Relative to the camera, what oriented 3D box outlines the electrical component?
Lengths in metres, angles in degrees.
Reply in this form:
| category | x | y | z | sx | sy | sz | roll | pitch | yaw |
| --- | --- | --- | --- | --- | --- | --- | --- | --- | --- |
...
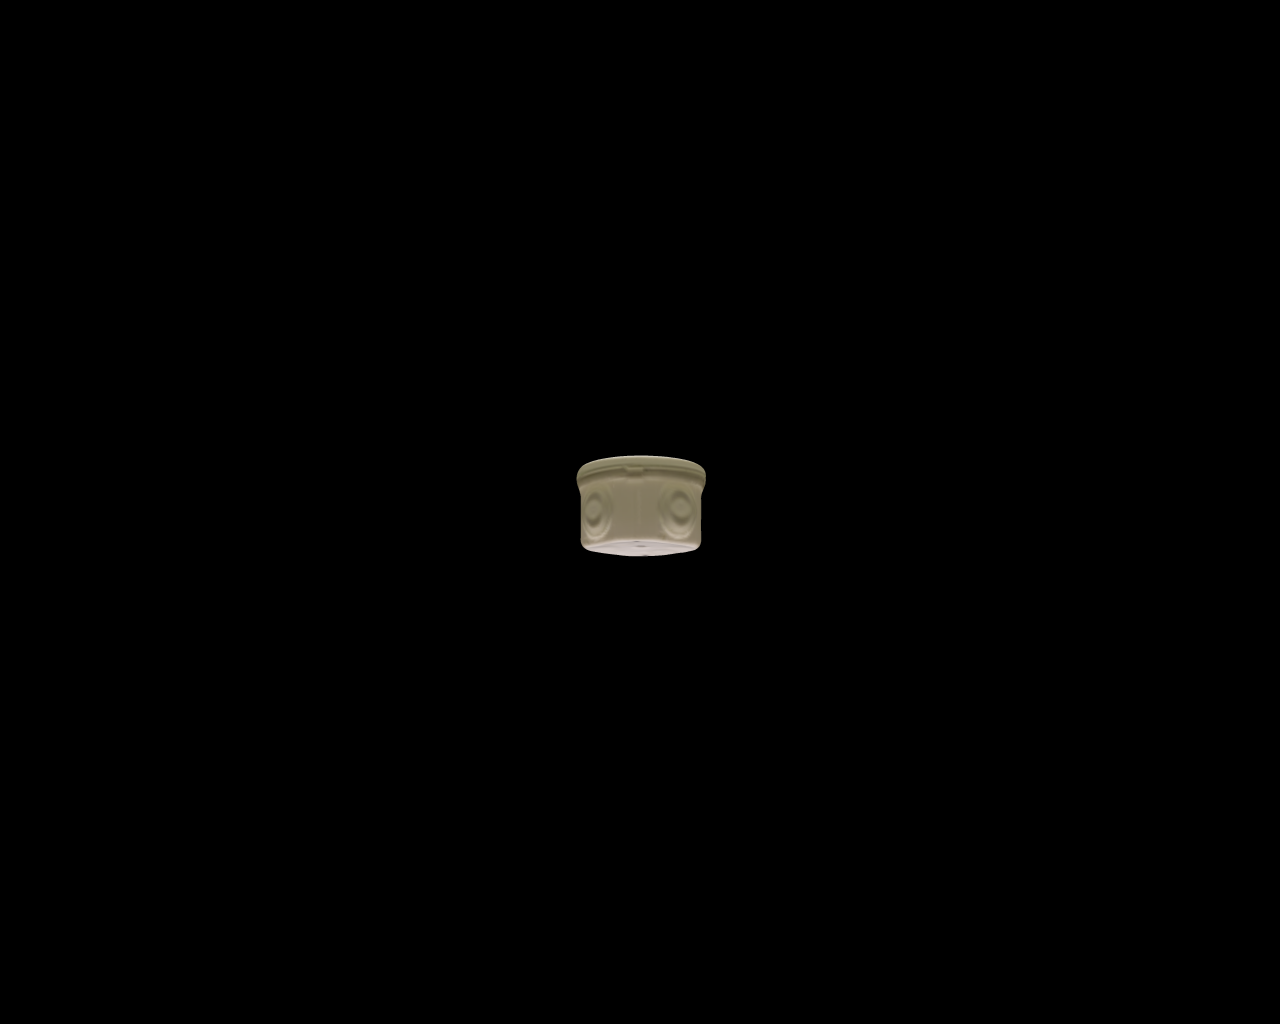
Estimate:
| category | x | y | z | sx | sy | sz | roll | pitch | yaw |
| --- | --- | --- | --- | --- | --- | --- | --- | --- | --- |
| electrical component | 0.001 | -0.003 | 0.650 | 0.080 | 0.051 | 0.080 | 0 | -10 | 0 |
